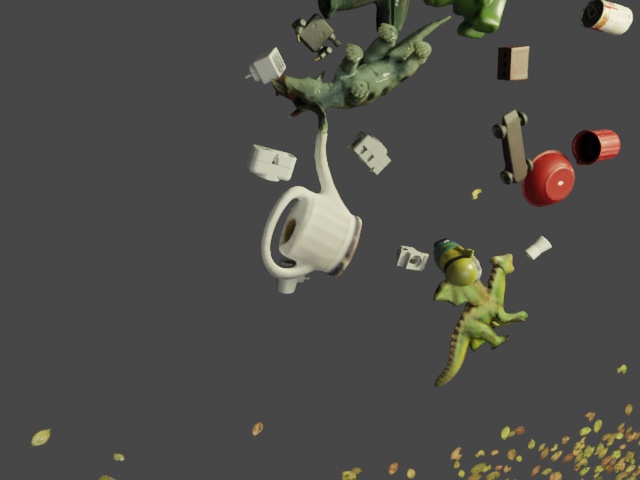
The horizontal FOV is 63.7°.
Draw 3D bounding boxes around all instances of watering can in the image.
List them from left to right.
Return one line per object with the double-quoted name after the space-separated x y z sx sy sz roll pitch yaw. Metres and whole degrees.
0.004 -0.059 1.178 0.222 0.105 0.348 26 88 -27 "watering can"

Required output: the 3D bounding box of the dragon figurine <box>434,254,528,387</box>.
0.409 0.202 1.435 0.411 0.123 0.241 -43 100 -3 "dragon figurine"
